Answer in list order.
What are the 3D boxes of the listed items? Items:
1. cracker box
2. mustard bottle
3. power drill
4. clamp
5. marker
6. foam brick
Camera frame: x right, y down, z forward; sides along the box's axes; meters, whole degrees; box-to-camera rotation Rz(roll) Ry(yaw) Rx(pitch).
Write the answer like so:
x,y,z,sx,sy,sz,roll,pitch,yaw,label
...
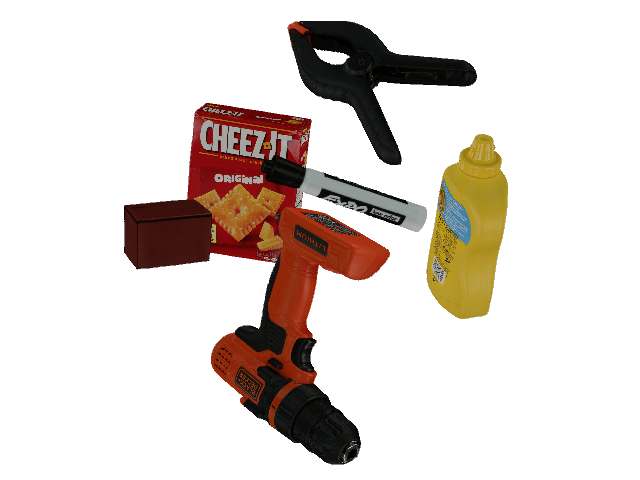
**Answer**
x,y,z,sx,sy,sz,roll,pitch,yaw,label
-0.109,-0.082,1.573,0.164,0.214,0.072,10,20,7,cracker box
0.151,-0.021,1.079,0.058,0.192,0.096,-6,37,-14,mustard bottle
-0.009,0.079,0.929,0.185,0.188,0.057,32,16,39,power drill
0.048,-0.149,0.936,0.120,0.172,0.039,-37,-25,-21,clamp
0.016,-0.033,0.732,0.121,0.020,0.020,18,-6,-17,marker
-0.154,-0.008,1.070,0.078,0.051,0.053,-6,21,-23,foam brick
